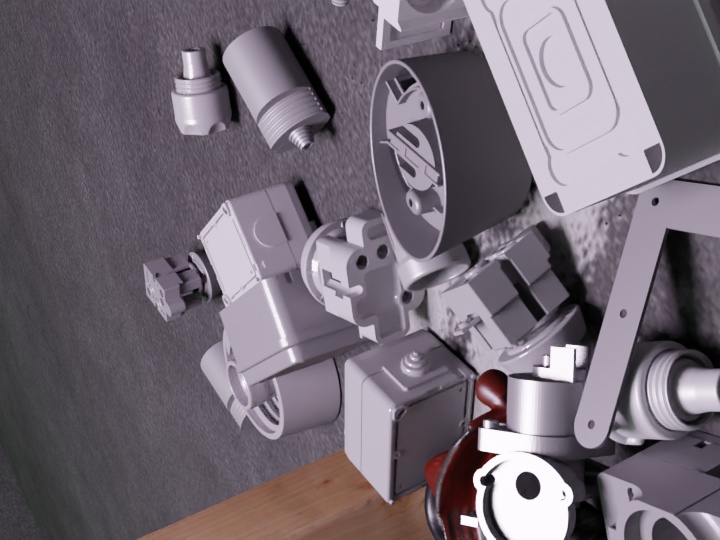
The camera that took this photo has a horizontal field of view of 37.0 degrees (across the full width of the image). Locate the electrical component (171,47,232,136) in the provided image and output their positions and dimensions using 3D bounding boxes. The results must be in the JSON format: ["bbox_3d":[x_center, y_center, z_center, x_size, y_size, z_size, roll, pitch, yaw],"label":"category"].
[{"bbox_3d":[-0.120,-0.135,0.808,0.043,0.043,0.062,30,132,52],"label":"electrical component"}]

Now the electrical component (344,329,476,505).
[{"bbox_3d":[0.027,0.082,0.658,0.061,0.062,0.096,42,142,43],"label":"electrical component"}]

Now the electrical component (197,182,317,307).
[{"bbox_3d":[-0.072,-0.016,0.777,0.061,0.061,0.096,67,153,6],"label":"electrical component"}]

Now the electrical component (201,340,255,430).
[{"bbox_3d":[-0.101,0.102,0.934,0.081,0.043,0.043,51,148,33],"label":"electrical component"}]

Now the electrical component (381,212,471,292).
[{"bbox_3d":[0.036,-0.016,0.602,0.046,0.040,0.040,69,154,15],"label":"electrical component"}]

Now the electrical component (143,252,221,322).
[{"bbox_3d":[-0.159,0.011,0.966,0.066,0.055,0.048,45,145,40],"label":"electrical component"}]

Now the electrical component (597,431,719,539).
[{"bbox_3d":[0.160,0.156,0.460,0.089,0.062,0.150,12,118,60],"label":"electrical component"}]

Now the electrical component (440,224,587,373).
[{"bbox_3d":[0.078,0.019,0.526,0.055,0.066,0.048,53,162,-3],"label":"electrical component"}]

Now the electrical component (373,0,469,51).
[{"bbox_3d":[0.023,-0.154,0.527,0.063,0.042,0.081,50,147,41],"label":"electrical component"}]

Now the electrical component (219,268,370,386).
[{"bbox_3d":[-0.041,0.036,0.738,0.113,0.078,0.057,-32,76,63],"label":"electrical component"}]

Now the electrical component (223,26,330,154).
[{"bbox_3d":[-0.052,-0.112,0.694,0.081,0.043,0.043,61,152,18],"label":"electrical component"}]

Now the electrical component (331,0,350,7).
[{"bbox_3d":[-0.008,-0.178,0.567,0.043,0.043,0.081,46,145,39],"label":"electrical component"}]

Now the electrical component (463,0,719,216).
[{"bbox_3d":[0.097,-0.086,0.417,0.078,0.057,0.113,-27,84,63],"label":"electrical component"}]

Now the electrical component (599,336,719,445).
[{"bbox_3d":[0.133,0.051,0.460,0.062,0.048,0.048,-10,99,56],"label":"electrical component"}]

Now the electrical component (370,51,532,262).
[{"bbox_3d":[0.038,-0.059,0.538,0.099,0.064,0.099,41,141,44],"label":"electrical component"}]

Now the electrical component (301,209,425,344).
[{"bbox_3d":[0.000,0.000,0.659,0.057,0.058,0.078,21,125,53],"label":"electrical component"}]

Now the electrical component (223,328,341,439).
[{"bbox_3d":[-0.069,0.080,0.839,0.108,0.060,0.108,41,142,44],"label":"electrical component"}]
